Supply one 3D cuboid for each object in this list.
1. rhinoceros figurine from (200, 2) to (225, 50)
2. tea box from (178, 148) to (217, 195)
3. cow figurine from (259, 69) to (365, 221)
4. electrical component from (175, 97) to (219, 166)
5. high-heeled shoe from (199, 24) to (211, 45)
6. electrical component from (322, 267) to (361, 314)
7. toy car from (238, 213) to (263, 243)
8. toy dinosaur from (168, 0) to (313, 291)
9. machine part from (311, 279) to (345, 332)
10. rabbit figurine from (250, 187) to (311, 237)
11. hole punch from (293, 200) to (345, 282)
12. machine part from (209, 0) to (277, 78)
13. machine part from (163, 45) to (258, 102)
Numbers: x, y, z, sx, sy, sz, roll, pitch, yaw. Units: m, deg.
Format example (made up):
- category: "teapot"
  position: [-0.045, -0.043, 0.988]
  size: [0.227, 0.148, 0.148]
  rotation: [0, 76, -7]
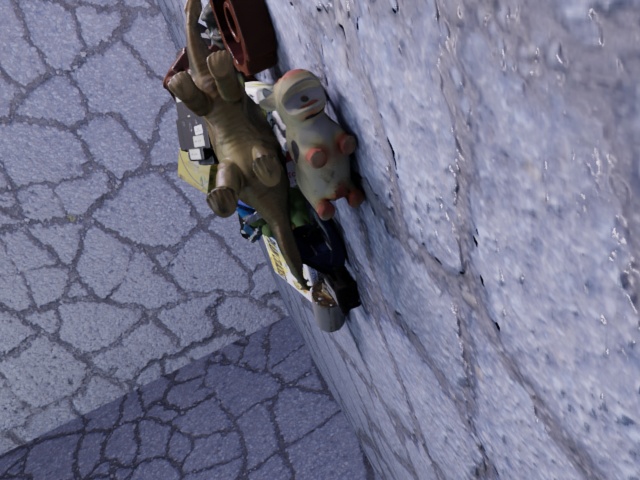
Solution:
- category: "rhinoceros figurine"
  position: [-0.182, -0.383, 1.061]
  size: [0.190, 0.073, 0.112]
  rotation: [82, 171, -66]
- category: "tea box"
  position: [-0.195, -0.156, 1.105]
  size: [0.098, 0.169, 0.068]
  rotation: [29, 122, 27]
- category: "cow figurine"
  position: [-0.010, -0.133, 0.702]
  size: [0.127, 0.085, 0.194]
  rotation: [49, 163, 40]
- category: "electrical component"
  position: [-0.188, -0.189, 0.879]
  size: [0.115, 0.058, 0.134]
  rotation: [11, 112, 52]
- category: "high-heeled shoe"
  position: [-0.244, -0.386, 1.265]
  size: [0.248, 0.086, 0.145]
  rotation: [50, -157, -40]
- category: "electrical component"
  position: [0.036, 0.084, 1.104]
  size: [0.119, 0.048, 0.074]
  rotation: [54, 164, 45]
- category: "toy car"
  position: [-0.131, -0.078, 1.214]
  size: [0.109, 0.103, 0.161]
  rotation: [130, 132, -57]
- category: "toy dinosaur"
  position: [-0.095, -0.110, 0.761]
  size: [0.199, 0.105, 0.470]
  rotation: [-79, -26, -71]
- category: "machine part"
  position: [0.020, 0.158, 1.285]
  size: [0.079, 0.079, 0.243]
  rotation: [60, 171, 27]
- category: "rabbit figurine"
  position: [-0.090, -0.081, 1.072]
  size: [0.170, 0.121, 0.159]
  rotation: [-21, -75, -67]
- category: "hole punch"
  position: [-0.002, -0.003, 1.028]
  size: [0.115, 0.092, 0.142]
  rotation: [33, -167, -43]
- category: "machine part"
  position: [-0.124, -0.349, 0.851]
  size: [0.179, 0.056, 0.179]
  rotation: [61, 169, 21]
- category: "machine part"
  position: [-0.193, -0.272, 1.026]
  size: [0.201, 0.087, 0.201]
  rotation: [38, 166, -20]
